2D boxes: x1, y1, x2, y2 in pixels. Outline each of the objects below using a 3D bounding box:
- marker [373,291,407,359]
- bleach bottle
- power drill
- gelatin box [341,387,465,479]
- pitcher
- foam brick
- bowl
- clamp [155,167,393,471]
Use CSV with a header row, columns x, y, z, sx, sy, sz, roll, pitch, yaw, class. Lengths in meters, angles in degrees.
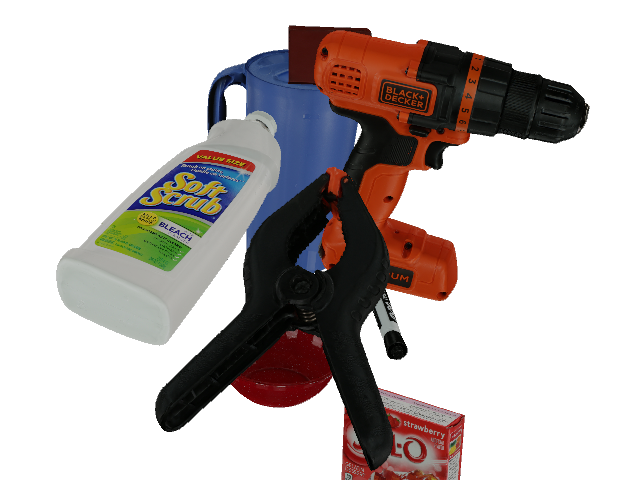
x,y,z,sx,sy,sz,roll,pitch,yaw,class
0.060,0.072,0.978,0.020,0.020,0.121,0,27,-8,marker
-0.108,-0.030,0.883,0.102,0.068,0.250,22,47,10,bleach bottle
0.078,-0.049,0.754,0.184,0.188,0.057,15,36,8,power drill
0.058,0.152,0.777,0.089,0.073,0.030,13,21,32,gelatin box
-0.036,-0.088,1.216,0.144,0.243,0.149,-20,37,-40,pitcher
0.008,-0.172,0.997,0.078,0.051,0.053,2,15,0,foam brick
-0.051,0.154,1.291,0.162,0.055,0.162,3,25,-2,bowl
0.000,0.040,0.558,0.120,0.171,0.039,19,-27,12,clamp
